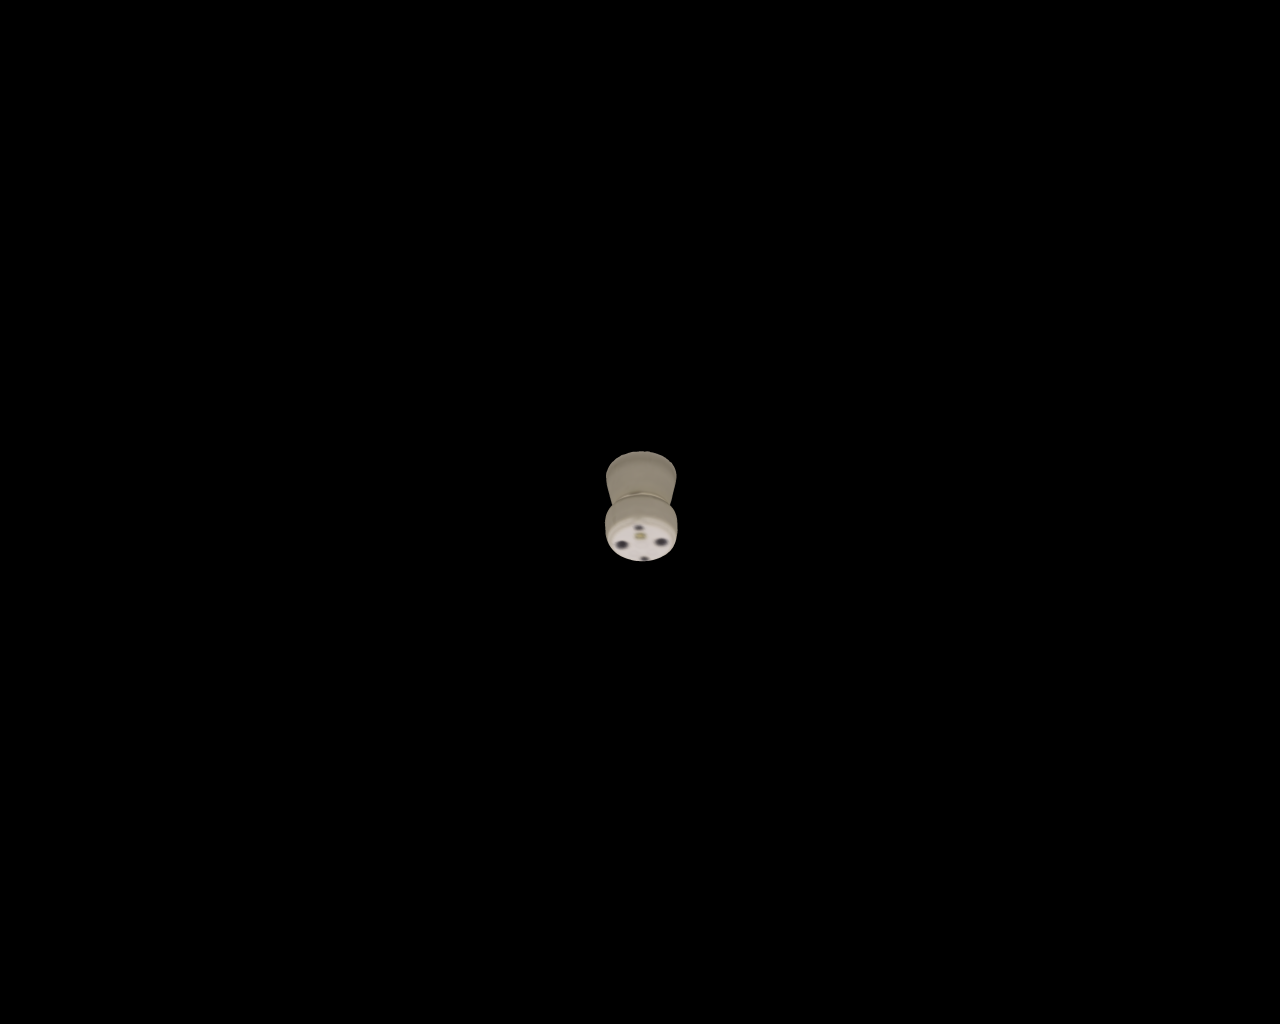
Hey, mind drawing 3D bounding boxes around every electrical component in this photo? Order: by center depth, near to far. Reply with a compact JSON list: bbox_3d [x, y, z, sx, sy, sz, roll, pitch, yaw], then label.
[{"bbox_3d":[0.001,-0.003,0.650,0.045,0.055,0.044,0,-39,0],"label":"electrical component"}]
